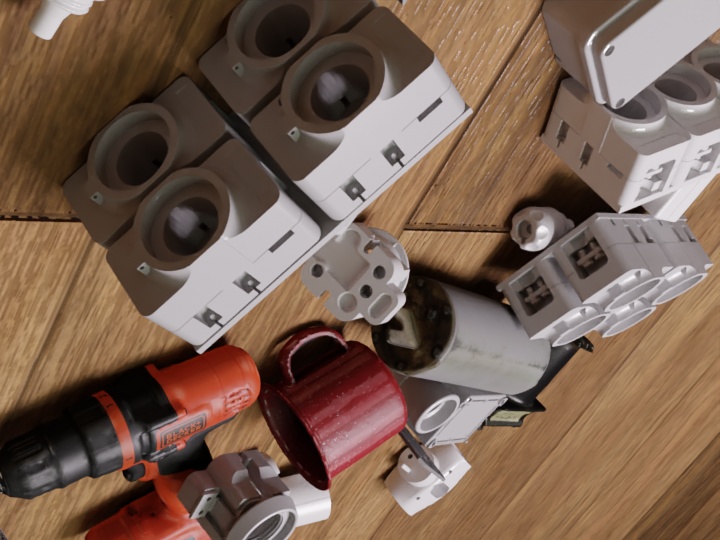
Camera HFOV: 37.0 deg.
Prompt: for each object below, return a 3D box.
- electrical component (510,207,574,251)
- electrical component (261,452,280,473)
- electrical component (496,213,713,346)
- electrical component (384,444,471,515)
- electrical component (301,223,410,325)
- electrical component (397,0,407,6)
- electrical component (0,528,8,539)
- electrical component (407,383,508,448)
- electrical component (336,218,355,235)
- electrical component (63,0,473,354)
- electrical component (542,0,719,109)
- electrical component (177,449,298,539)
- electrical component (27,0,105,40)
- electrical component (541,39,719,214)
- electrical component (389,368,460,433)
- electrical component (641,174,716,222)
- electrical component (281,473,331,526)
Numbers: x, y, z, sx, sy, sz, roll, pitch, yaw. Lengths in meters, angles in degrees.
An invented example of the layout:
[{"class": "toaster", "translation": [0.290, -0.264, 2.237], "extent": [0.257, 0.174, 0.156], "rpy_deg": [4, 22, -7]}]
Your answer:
[{"class": "electrical component", "translation": [0.150, -0.034, 0.861], "extent": [0.061, 0.035, 0.035], "rpy_deg": [-6, 135, -45]}, {"class": "electrical component", "translation": [-0.092, 0.172, 0.867], "extent": [0.046, 0.040, 0.040], "rpy_deg": [-23, 145, -35]}, {"class": "electrical component", "translation": [0.214, 0.008, 0.908], "extent": [0.105, 0.060, 0.186], "rpy_deg": [-39, 159, 31]}, {"class": "electrical component", "translation": [0.060, 0.193, 1.045], "extent": [0.077, 0.043, 0.079], "rpy_deg": [-39, 148, 0]}, {"class": "electrical component", "translation": [0.000, 0.000, 0.718], "extent": [0.058, 0.078, 0.057], "rpy_deg": [-48, 168, 14]}, {"class": "electrical component", "translation": [0.030, -0.179, 0.550], "extent": [0.081, 0.042, 0.063], "rpy_deg": [-26, 144, -22]}, {"class": "electrical component", "translation": [-0.255, 0.168, 0.645], "extent": [0.064, 0.099, 0.099], "rpy_deg": [-41, 149, -8]}, {"class": "electrical component", "translation": [0.080, 0.113, 0.955], "extent": [0.061, 0.061, 0.096], "rpy_deg": [-50, 154, 17]}, {"class": "electrical component", "translation": [-0.022, -0.063, 0.624], "extent": [0.062, 0.061, 0.096], "rpy_deg": [14, 121, -52]}, {"class": "electrical component", "translation": [-0.052, -0.063, 0.550], "extent": [0.186, 0.105, 0.060], "rpy_deg": [-42, 148, 4]}, {"class": "electrical component", "translation": [0.184, -0.170, 0.703], "extent": [0.113, 0.057, 0.078], "rpy_deg": [-39, 148, -1]}, {"class": "electrical component", "translation": [-0.080, 0.166, 0.752], "extent": [0.078, 0.057, 0.058], "rpy_deg": [3, 124, -50]}, {"class": "electrical component", "translation": [-0.124, -0.127, 0.465], "extent": [0.035, 0.035, 0.061], "rpy_deg": [12, 124, -51]}, {"class": "electrical component", "translation": [0.223, -0.112, 0.784], "extent": [0.150, 0.089, 0.061], "rpy_deg": [-21, 144, -27]}, {"class": "electrical component", "translation": [0.046, 0.096, 0.887], "extent": [0.044, 0.065, 0.044], "rpy_deg": [-27, 147, -20]}, {"class": "electrical component", "translation": [0.249, -0.082, 0.889], "extent": [0.077, 0.047, 0.065], "rpy_deg": [5, 127, -49]}, {"class": "electrical component", "translation": [-0.071, 0.200, 0.917], "extent": [0.081, 0.043, 0.043], "rpy_deg": [-8, 138, -26]}]
